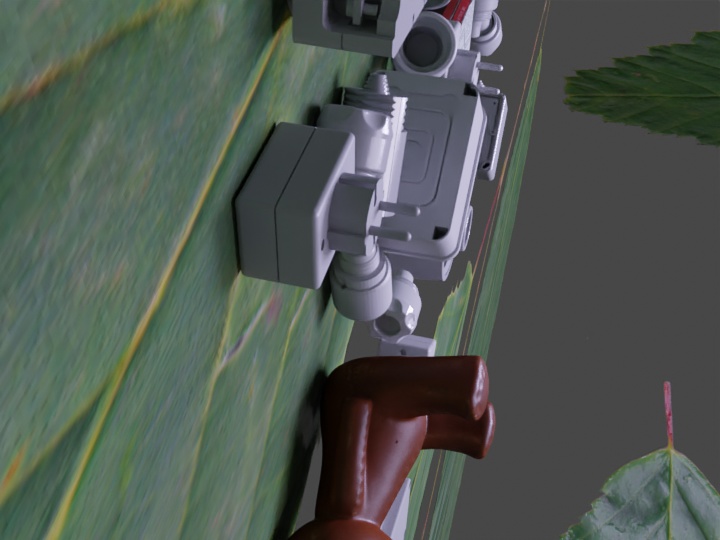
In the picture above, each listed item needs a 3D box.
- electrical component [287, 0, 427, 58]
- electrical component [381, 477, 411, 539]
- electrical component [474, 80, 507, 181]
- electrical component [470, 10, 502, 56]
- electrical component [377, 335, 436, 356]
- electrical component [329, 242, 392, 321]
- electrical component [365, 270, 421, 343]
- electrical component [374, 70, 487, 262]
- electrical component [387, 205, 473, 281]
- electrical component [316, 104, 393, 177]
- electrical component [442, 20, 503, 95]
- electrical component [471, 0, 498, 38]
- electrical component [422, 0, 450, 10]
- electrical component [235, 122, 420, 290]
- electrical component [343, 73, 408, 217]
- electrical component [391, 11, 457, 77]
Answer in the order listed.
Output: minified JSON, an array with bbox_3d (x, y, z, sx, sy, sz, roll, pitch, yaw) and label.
[{"bbox_3d":[0.000,-0.142,0.507,0.089,0.056,0.050,-65,163,-52],"label":"electrical component"},{"bbox_3d":[0.000,0.221,0.872,0.113,0.057,0.078,-64,162,-54],"label":"electrical component"},{"bbox_3d":[0.114,-0.144,1.094,0.061,0.062,0.096,31,70,-79],"label":"electrical component"},{"bbox_3d":[0.121,-0.244,1.083,0.062,0.043,0.043,56,46,-74],"label":"electrical component"},{"bbox_3d":[0.034,0.106,0.959,0.076,0.047,0.083,-39,139,-74],"label":"electrical component"},{"bbox_3d":[0.000,0.000,0.694,0.078,0.040,0.040,85,19,-54],"label":"electrical component"},{"bbox_3d":[0.028,0.025,0.863,0.062,0.043,0.043,-69,165,-49],"label":"electrical component"},{"bbox_3d":[0.036,-0.068,0.716,0.057,0.078,0.113,52,49,-73],"label":"electrical component"},{"bbox_3d":[0.066,-0.041,0.947,0.108,0.060,0.108,11,90,-80],"label":"electrical component"},{"bbox_3d":[-0.007,-0.058,0.594,0.043,0.043,0.062,-16,118,-78],"label":"electrical component"},{"bbox_3d":[0.068,-0.148,0.807,0.047,0.077,0.065,-64,162,-55],"label":"electrical component"},{"bbox_3d":[0.108,-0.250,1.008,0.043,0.043,0.062,-64,162,-56],"label":"electrical component"},{"bbox_3d":[0.044,-0.207,0.708,0.045,0.045,0.055,69,32,-70],"label":"electrical component"},{"bbox_3d":[-0.011,-0.028,0.507,0.065,0.077,0.047,-69,165,-45],"label":"electrical component"},{"bbox_3d":[0.005,-0.076,0.638,0.043,0.043,0.081,-42,142,-73],"label":"electrical component"},{"bbox_3d":[0.043,-0.152,0.739,0.055,0.045,0.045,-79,178,-84],"label":"electrical component"}]
